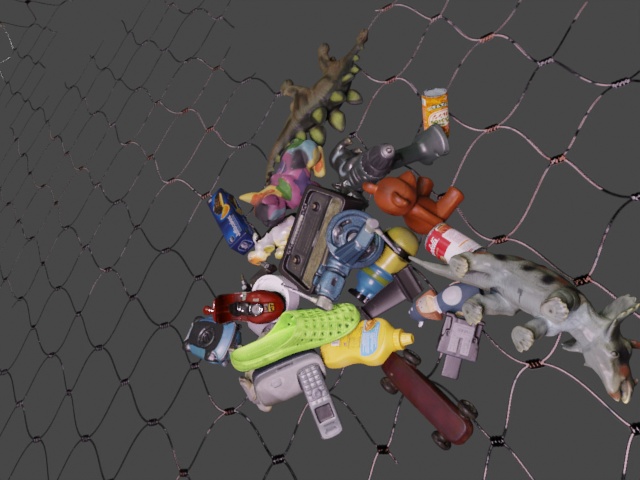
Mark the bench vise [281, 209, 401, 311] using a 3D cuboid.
[{"bbox_3d":[0.053,0.025,1.033,0.223,0.129,0.240,-53,2,-22],"label":"bench vise"}]

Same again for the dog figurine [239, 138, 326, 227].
[{"bbox_3d":[-0.087,-0.134,1.260,0.109,0.219,0.191,15,113,33],"label":"dog figurine"}]

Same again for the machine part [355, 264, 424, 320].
[{"bbox_3d":[0.138,0.112,1.069,0.139,0.084,0.039,-32,27,-4],"label":"machine part"}]

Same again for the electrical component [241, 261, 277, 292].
[{"bbox_3d":[-0.147,0.100,1.311,0.102,0.045,0.078,-38,50,15],"label":"electrical component"}]

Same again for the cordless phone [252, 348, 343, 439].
[{"bbox_3d":[-0.044,0.319,1.072,0.147,0.088,0.184,-21,84,-11],"label":"cordless phone"}]

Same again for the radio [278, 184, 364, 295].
[{"bbox_3d":[-0.002,-0.004,1.202,0.131,0.073,0.229,30,104,41],"label":"radio"}]

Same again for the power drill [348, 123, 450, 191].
[{"bbox_3d":[0.165,-0.170,1.110,0.207,0.232,0.086,-29,89,-22],"label":"power drill"}]

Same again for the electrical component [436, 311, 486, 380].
[{"bbox_3d":[0.247,0.193,0.970,0.075,0.047,0.119,18,88,11],"label":"electrical component"}]

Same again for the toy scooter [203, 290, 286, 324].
[{"bbox_3d":[-0.175,0.148,1.176,0.184,0.135,0.075,-4,86,31],"label":"toy scooter"}]

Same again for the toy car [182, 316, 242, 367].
[{"bbox_3d":[-0.242,0.242,1.269,0.162,0.102,0.109,-1,60,39],"label":"toy car"}]

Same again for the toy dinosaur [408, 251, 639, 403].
[{"bbox_3d":[0.349,0.090,0.899,0.405,0.192,0.131,40,124,46],"label":"toy dinosaur"}]

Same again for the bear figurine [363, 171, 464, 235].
[{"bbox_3d":[0.184,-0.091,1.073,0.120,0.195,0.132,27,85,43],"label":"bear figurine"}]

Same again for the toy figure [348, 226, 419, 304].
[{"bbox_3d":[0.136,0.055,1.112,0.089,0.082,0.180,31,86,45],"label":"toy figure"}]

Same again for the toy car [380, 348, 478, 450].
[{"bbox_3d":[0.194,0.284,0.978,0.202,0.053,0.089,41,105,36],"label":"toy car"}]

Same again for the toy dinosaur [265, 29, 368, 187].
[{"bbox_3d":[-0.017,-0.347,1.402,0.471,0.105,0.199,-50,53,10],"label":"toy dinosaur"}]

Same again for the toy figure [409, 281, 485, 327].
[{"bbox_3d":[0.236,0.119,1.028,0.154,0.057,0.064,-21,29,27],"label":"toy figure"}]

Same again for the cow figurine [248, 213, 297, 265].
[{"bbox_3d":[-0.109,-0.006,1.321,0.167,0.068,0.098,-26,50,19],"label":"cow figurine"}]

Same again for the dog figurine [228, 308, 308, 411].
[{"bbox_3d":[-0.078,0.257,1.164,0.191,0.121,0.172,-24,90,3],"label":"dog figurine"}]

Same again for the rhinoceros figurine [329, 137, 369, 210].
[{"bbox_3d":[0.072,-0.153,1.262,0.112,0.073,0.190,-34,53,16],"label":"rhinoceros figurine"}]

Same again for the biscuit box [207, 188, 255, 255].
[{"bbox_3d":[-0.235,-0.051,1.435,0.063,0.059,0.203,-43,51,10],"label":"biscuit box"}]
